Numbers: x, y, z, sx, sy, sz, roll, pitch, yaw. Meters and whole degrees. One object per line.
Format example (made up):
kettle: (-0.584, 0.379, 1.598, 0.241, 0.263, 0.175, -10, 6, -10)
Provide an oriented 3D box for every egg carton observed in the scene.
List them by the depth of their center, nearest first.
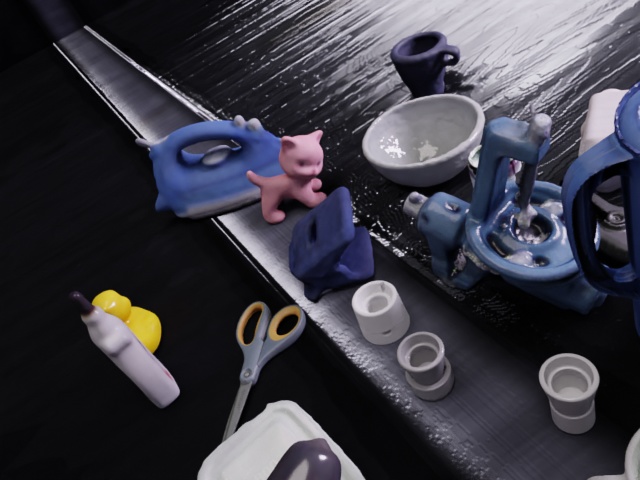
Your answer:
egg carton: (0.361, -0.121, 0.668, 0.107, 0.070, 0.150, 1, 46, 29)

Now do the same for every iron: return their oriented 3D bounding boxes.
iron: (-0.155, -0.133, 0.902, 0.258, 0.142, 0.118, -15, 40, 13)

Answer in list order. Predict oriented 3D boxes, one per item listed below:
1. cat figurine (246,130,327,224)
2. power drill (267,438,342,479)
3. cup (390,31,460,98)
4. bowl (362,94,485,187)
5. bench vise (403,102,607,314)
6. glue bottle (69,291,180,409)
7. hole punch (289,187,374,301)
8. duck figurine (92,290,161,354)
cat figurine: (-0.043, -0.101, 0.825, 0.127, 0.118, 0.067, -23, 39, 4)
power drill: (-0.024, 0.261, 0.336, 0.075, 0.209, 0.230, 8, 49, 34)
cup: (0.178, -0.271, 0.916, 0.117, 0.095, 0.092, 17, 55, 40)
bowl: (0.146, -0.124, 0.784, 0.167, 0.075, 0.167, -15, 40, 13)
bench vise: (0.161, -0.024, 0.547, 0.206, 0.220, 0.121, 1, 46, 29)
glue bottle: (-0.220, 0.116, 0.633, 0.037, 0.173, 0.077, -42, 42, -19)
hole punch: (0.006, 0.003, 0.703, 0.101, 0.091, 0.108, -17, 40, 11)
duck figurine: (-0.256, 0.105, 0.734, 0.077, 0.086, 0.104, -33, 39, -9)
